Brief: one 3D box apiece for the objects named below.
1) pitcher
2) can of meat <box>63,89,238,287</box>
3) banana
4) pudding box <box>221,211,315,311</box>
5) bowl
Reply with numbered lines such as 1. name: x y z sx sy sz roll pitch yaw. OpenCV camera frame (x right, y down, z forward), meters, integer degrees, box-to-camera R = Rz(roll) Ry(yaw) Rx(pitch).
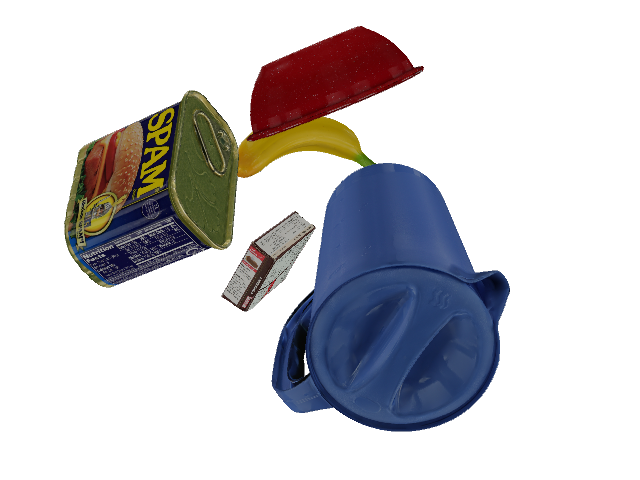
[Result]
1. pitcher: 0.047 0.034 0.833 0.149 0.145 0.243 9 24 -4
2. can of meat: -0.100 -0.029 0.633 0.084 0.102 0.057 -21 -46 22
3. banana: -0.022 -0.100 1.103 0.197 0.037 0.070 -7 49 -43
4. pudding box: -0.060 0.024 1.263 0.039 0.090 0.113 35 32 8
5. bowl: 0.002 -0.138 0.902 0.162 0.055 0.162 -22 9 3
